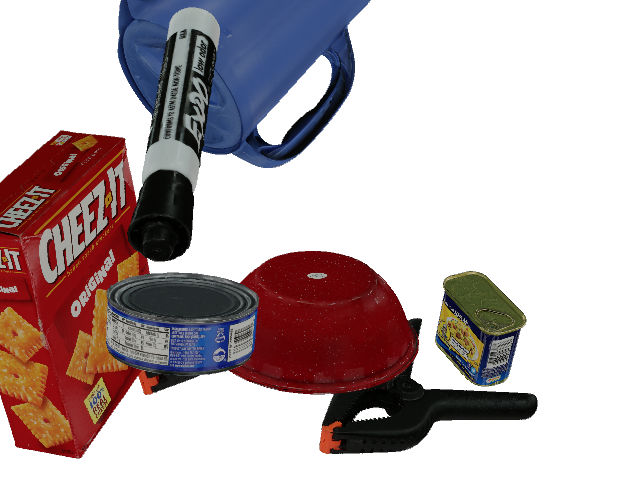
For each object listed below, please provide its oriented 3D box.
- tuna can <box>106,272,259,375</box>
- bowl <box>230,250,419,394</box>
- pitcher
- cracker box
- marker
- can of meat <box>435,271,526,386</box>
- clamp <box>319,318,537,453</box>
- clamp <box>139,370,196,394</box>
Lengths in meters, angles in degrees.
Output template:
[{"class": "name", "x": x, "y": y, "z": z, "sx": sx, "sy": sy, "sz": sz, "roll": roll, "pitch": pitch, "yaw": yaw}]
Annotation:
[{"class": "tuna can", "x": -0.078, "y": 0.046, "z": 0.606, "sx": 0.086, "sy": 0.034, "sz": 0.086, "roll": 5, "pitch": 14, "yaw": -1}, {"class": "bowl", "x": -0.004, "y": 0.051, "z": 0.808, "sx": 0.162, "sy": 0.055, "sz": 0.162, "roll": 2, "pitch": 24, "yaw": -1}, {"class": "pitcher", "x": -0.039, "y": -0.187, "z": 0.907, "sx": 0.145, "sy": 0.149, "sz": 0.242, "roll": 25, "pitch": 58, "yaw": 31}, {"class": "cracker box", "x": -0.203, "y": 0.042, "z": 0.872, "sx": 0.072, "sy": 0.214, "sz": 0.164, "roll": 7, "pitch": 33, "yaw": 17}, {"class": "marker", "x": -0.047, "y": -0.038, "z": 0.350, "sx": 0.020, "sy": 0.020, "sz": 0.121, "roll": 0, "pitch": 43, "yaw": 0}, {"class": "can of meat", "x": 0.172, "y": 0.098, "z": 1.167, "sx": 0.057, "sy": 0.084, "sz": 0.102, "roll": -13, "pitch": 40, "yaw": -25}, {"class": "clamp", "x": 0.088, "y": 0.149, "z": 0.984, "sx": 0.165, "sy": 0.036, "sz": 0.209, "roll": 28, "pitch": 36, "yaw": 33}, {"class": "clamp", "x": -0.114, "y": 0.106, "z": 1.109, "sx": 0.120, "sy": 0.039, "sz": 0.171, "roll": -10, "pitch": 21, "yaw": 37}]
